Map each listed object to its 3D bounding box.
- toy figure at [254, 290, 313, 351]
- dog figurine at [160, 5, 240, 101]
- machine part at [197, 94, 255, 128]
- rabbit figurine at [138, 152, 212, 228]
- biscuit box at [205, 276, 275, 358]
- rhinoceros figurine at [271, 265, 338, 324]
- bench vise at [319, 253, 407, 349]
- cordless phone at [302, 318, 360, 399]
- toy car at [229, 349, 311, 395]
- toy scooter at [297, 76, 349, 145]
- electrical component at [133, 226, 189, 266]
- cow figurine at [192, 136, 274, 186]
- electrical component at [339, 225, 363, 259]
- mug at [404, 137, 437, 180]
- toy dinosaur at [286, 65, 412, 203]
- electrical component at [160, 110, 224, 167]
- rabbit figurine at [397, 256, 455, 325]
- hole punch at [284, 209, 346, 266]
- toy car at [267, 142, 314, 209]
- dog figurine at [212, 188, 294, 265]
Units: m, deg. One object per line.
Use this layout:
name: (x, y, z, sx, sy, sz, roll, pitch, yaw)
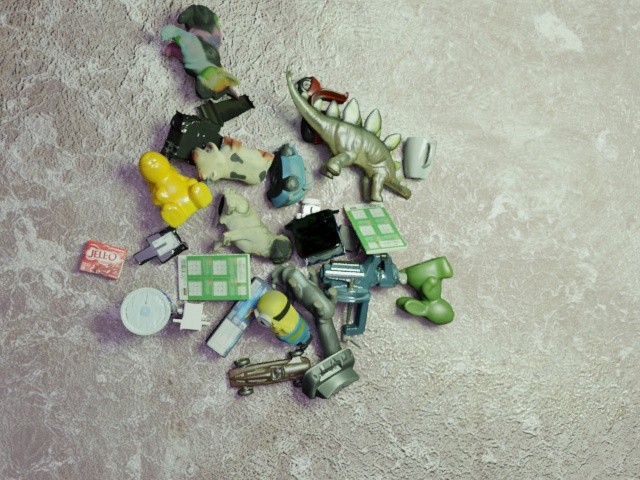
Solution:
toy figure: (-0.084, 0.192, 1.284, 0.180, 0.082, 0.089, 44, 55, -36)
dog figurine: (-0.264, -0.440, 1.301, 0.219, 0.108, 0.191, 40, 69, 0)
machine part: (-0.233, -0.326, 1.348, 0.139, 0.039, 0.084, -22, 85, -12)
rabbit figurine: (-0.349, -0.134, 1.240, 0.122, 0.162, 0.173, -39, 118, -6)
biscuit box: (-0.193, 0.183, 1.296, 0.059, 0.063, 0.202, 38, 78, -6)
rhinoceros figurine: (-0.039, 0.121, 1.295, 0.190, 0.112, 0.073, 36, 59, 23)
bench vise: (0.102, 0.140, 1.343, 0.224, 0.129, 0.240, 1, 105, -21)
cordless phone: (0.006, 0.274, 1.295, 0.146, 0.089, 0.184, -22, 96, -33)
toy car: (-0.119, 0.322, 1.306, 0.202, 0.053, 0.089, -5, 89, -14)
toy scooter: (0.014, -0.334, 1.386, 0.135, 0.075, 0.184, -3, 81, -14)
electrical component: (-0.380, 0.020, 1.276, 0.119, 0.048, 0.075, -36, 93, -13)
cow figurine: (-0.216, -0.180, 1.290, 0.195, 0.086, 0.127, 14, 96, -39)
electrical component: (0.072, 0.003, 1.380, 0.102, 0.045, 0.078, 23, 82, -10)
mug: (0.269, -0.212, 1.418, 0.081, 0.110, 0.107, 6, 95, -25)
toy dinosaur: (0.077, -0.238, 1.337, 0.471, 0.105, 0.198, 31, 82, -28)
electrical component: (-0.296, -0.237, 1.278, 0.134, 0.058, 0.114, 1, 119, -51)
rabbit figurine: (0.281, 0.141, 1.375, 0.159, 0.121, 0.170, -19, 87, -7)
hole punch: (-0.003, -0.004, 1.320, 0.142, 0.092, 0.116, -18, 63, 10)
toy car: (-0.070, -0.156, 1.343, 0.103, 0.109, 0.161, 8, 71, -34)
dog figurine: (-0.156, -0.033, 1.318, 0.190, 0.121, 0.172, 8, 84, -27)
